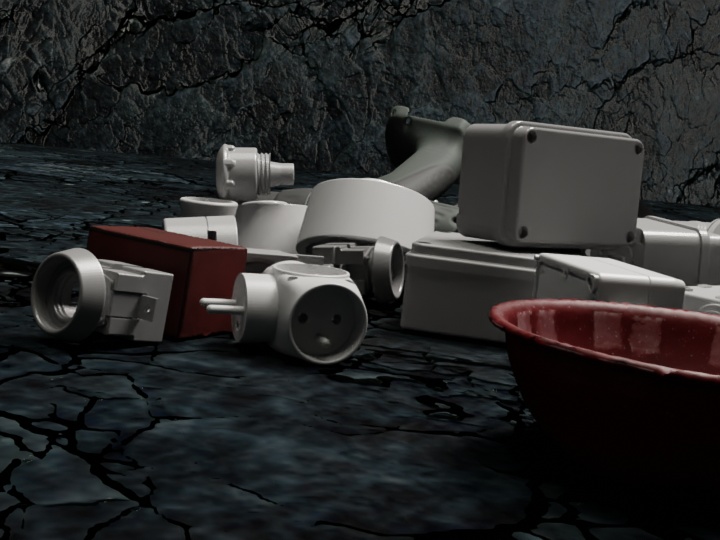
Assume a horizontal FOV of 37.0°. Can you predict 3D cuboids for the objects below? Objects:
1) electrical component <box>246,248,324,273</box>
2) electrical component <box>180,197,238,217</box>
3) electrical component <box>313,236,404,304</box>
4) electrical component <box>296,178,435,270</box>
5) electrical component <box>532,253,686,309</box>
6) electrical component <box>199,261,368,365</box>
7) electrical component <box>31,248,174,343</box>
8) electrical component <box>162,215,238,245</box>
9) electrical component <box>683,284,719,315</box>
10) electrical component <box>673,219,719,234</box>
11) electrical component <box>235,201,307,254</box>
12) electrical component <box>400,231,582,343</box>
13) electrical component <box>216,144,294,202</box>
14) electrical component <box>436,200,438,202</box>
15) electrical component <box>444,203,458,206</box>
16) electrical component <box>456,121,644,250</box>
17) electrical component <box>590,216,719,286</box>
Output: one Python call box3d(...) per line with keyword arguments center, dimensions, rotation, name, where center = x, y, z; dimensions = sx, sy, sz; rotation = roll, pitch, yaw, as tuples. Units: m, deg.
box3d(center=(-0.066, 0.008, 0.669), dimensions=(0.081, 0.042, 0.064), rotation=(5, 4, -10), name="electrical component")
box3d(center=(-0.119, -0.027, 0.831), dimensions=(0.045, 0.055, 0.045), rotation=(6, 7, -1), name="electrical component")
box3d(center=(0.000, 0.000, 0.767), dimensions=(0.055, 0.048, 0.066), rotation=(0, 5, 17), name="electrical component")
box3d(center=(0.008, -0.037, 0.843), dimensions=(0.108, 0.060, 0.108), rotation=(8, -16, 2), name="electrical component")
box3d(center=(0.138, 0.029, 0.590), dimensions=(0.061, 0.061, 0.096), rotation=(4, 8, -15), name="electrical component")
box3d(center=(-0.046, 0.020, 0.579), dimensions=(0.079, 0.044, 0.077), rotation=(3, 8, -20), name="electrical component")
box3d(center=(-0.135, 0.014, 0.556), dimensions=(0.066, 0.048, 0.055), rotation=(12, 2, 38), name="electrical component")
box3d(center=(-0.108, -0.009, 0.720), dimensions=(0.047, 0.055, 0.055), rotation=(0, 9, -13), name="electrical component")
box3d(center=(0.232, 0.039, 0.637), dimensions=(0.100, 0.048, 0.100), rotation=(0, 10, -41), name="electrical component")
box3d(center=(0.274, -0.002, 0.863), dimensions=(0.051, 0.080, 0.080), rotation=(6, 6, 43), name="electrical component")
box3d(center=(-0.079, -0.024, 0.901), dimensions=(0.099, 0.064, 0.099), rotation=(-2, -4, 0), name="electrical component")
box3d(center=(0.089, 0.012, 0.702), dimensions=(0.109, 0.056, 0.109), rotation=(8, 8, 12), name="electrical component")
box3d(center=(-0.084, -0.077, 0.862), dimensions=(0.062, 0.048, 0.048), rotation=(0, 8, -5), name="electrical component")
box3d(center=(0.032, -0.060, 1.173), dimensions=(0.096, 0.061, 0.062), rotation=(4, 8, -12), name="electrical component")
box3d(center=(0.107, -0.035, 1.069), dimensions=(0.048, 0.055, 0.066), rotation=(2, 9, -31), name="electrical component")
box3d(center=(0.126, -0.054, 0.704), dimensions=(0.113, 0.078, 0.057), rotation=(1, 6, -33), name="electrical component")
box3d(center=(0.211, 0.003, 0.779), dimensions=(0.057, 0.078, 0.113), rotation=(2, 8, -7), name="electrical component")
